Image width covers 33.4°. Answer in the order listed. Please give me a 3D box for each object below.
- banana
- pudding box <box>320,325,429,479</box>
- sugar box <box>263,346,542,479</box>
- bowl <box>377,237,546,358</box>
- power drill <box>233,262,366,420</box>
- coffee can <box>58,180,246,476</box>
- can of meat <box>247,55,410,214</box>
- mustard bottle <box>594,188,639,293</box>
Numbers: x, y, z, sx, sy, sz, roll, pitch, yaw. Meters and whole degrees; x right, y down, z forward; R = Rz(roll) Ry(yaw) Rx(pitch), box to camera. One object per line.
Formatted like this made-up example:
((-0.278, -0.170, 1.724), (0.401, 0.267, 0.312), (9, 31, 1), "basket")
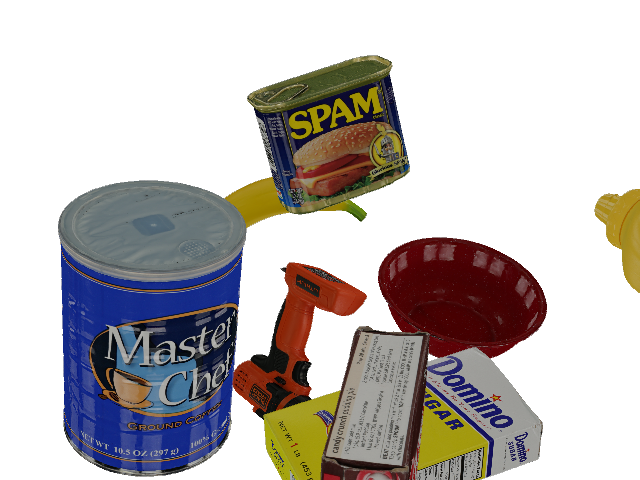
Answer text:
((-0.056, -0.026, 1.059), (0.198, 0.069, 0.037), (-13, 20, 27), "banana")
((0.023, 0.102, 0.465), (0.039, 0.090, 0.113), (6, 24, 5), "pudding box")
((0.058, 0.139, 0.757), (0.176, 0.048, 0.093), (-18, 39, -16), "sugar box")
((0.130, 0.066, 1.019), (0.162, 0.055, 0.162), (7, 35, -5), "bowl")
((-0.016, 0.132, 1.229), (0.057, 0.188, 0.185), (15, 10, -45), "power drill")
((-0.099, 0.050, 0.621), (0.102, 0.140, 0.103), (5, 30, -3), "coffee can")
((0.009, -0.075, 0.761), (0.102, 0.084, 0.057), (-20, 23, -12), "can of meat")
((0.242, 0.014, 0.643), (0.096, 0.058, 0.192), (-24, 35, -25), "mustard bottle")
